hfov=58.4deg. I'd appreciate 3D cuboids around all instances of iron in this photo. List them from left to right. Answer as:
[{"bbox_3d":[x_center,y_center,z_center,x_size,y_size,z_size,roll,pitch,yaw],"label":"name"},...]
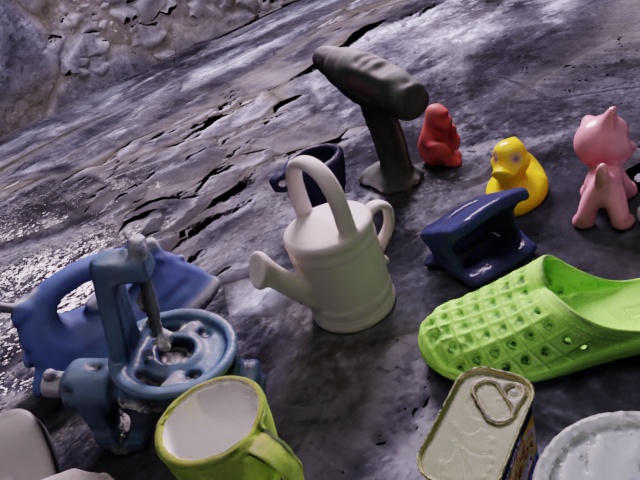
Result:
[{"bbox_3d":[-0.260,0.071,0.714,0.259,0.142,0.118,-34,33,-22],"label":"iron"}]

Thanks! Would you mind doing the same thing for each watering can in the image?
[{"bbox_3d":[0.007,0.003,0.615,0.100,0.194,0.173,6,40,37],"label":"watering can"}]

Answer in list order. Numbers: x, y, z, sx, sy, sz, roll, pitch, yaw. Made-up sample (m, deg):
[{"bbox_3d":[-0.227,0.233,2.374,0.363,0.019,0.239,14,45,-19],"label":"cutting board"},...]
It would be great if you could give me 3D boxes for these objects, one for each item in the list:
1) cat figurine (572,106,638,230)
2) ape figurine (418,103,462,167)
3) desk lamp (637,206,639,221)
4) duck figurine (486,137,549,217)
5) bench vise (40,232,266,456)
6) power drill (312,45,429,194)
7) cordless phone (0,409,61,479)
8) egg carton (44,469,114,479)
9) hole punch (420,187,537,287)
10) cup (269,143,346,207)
[{"bbox_3d":[0.324,-0.091,0.655,0.067,0.118,0.128,-1,36,29],"label":"cat figurine"},{"bbox_3d":[0.183,-0.164,0.879,0.075,0.092,0.078,16,46,45],"label":"ape figurine"},{"bbox_3d":[0.357,-0.063,0.496,0.117,0.214,0.203,-14,31,11],"label":"desk lamp"},{"bbox_3d":[0.247,-0.090,0.730,0.077,0.086,0.105,7,40,37],"label":"duck figurine"},{"bbox_3d":[-0.177,0.106,0.532,0.207,0.220,0.121,-24,31,-6],"label":"bench vise"},{"bbox_3d":[0.079,-0.181,0.853,0.076,0.209,0.228,-32,33,-19],"label":"power drill"},{"bbox_3d":[-0.341,0.195,0.520,0.148,0.185,0.093,-29,32,-15],"label":"cordless phone"},{"bbox_3d":[-0.239,0.259,0.473,0.150,0.069,0.107,-21,30,-1],"label":"egg carton"},{"bbox_3d":[0.172,-0.015,0.648,0.109,0.091,0.100,-30,32,-15],"label":"hole punch"},{"bbox_3d":[-0.009,-0.078,0.851,0.118,0.095,0.091,-25,31,-8],"label":"cup"}]
